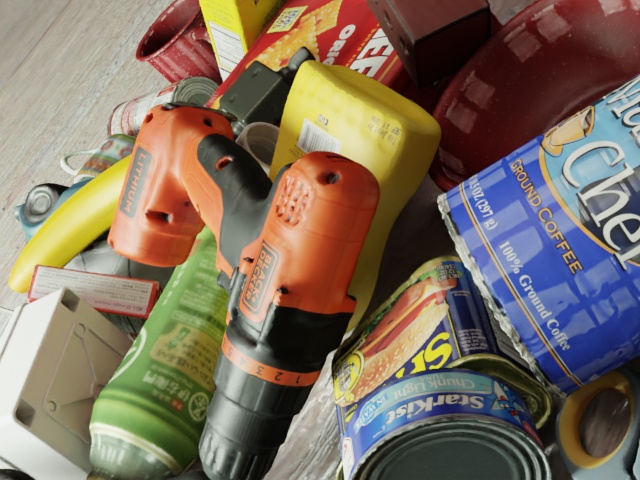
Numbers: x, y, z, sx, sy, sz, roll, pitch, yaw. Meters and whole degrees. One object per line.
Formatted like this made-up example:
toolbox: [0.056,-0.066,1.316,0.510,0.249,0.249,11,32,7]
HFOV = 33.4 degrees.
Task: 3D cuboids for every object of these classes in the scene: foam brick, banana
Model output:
foam brick: [0.063,-0.143,0.644,0.051,0.053,0.078,-26,65,-2]
banana: [-0.144,-0.024,0.747,0.198,0.037,0.069,-25,33,27]

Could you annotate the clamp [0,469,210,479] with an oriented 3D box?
clamp: [-0.155,0.174,0.587,0.210,0.036,0.164,20,73,31]

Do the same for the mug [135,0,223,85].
mug: [-0.105,-0.174,0.985,0.093,0.081,0.117,-55,29,-14]

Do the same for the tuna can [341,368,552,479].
tuna can: [0.052,0.096,0.451,0.086,0.086,0.034,-36,29,18]

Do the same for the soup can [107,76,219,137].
soup can: [-0.135,-0.103,0.953,0.102,0.068,0.068,-11,45,46]

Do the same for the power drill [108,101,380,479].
power drill: [-0.052,0.016,0.584,0.188,0.057,0.184,39,113,48]

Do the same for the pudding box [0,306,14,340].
pudding box: [-0.223,0.087,0.816,0.114,0.090,0.039,8,62,55]

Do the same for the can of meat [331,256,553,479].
can of meat: [0.052,0.068,0.506,0.102,0.057,0.084,-45,26,22]

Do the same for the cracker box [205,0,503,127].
cracker box: [0.009,-0.103,0.763,0.164,0.072,0.214,-55,31,-12]

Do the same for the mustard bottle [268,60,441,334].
mustard bottle: [-0.004,0.001,0.618,0.096,0.058,0.192,37,115,38]

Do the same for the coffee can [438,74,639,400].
coffee can: [0.135,-0.012,0.442,0.140,0.102,0.103,-32,32,13]

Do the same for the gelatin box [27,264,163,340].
gelatin box: [-0.151,0.047,0.747,0.089,0.073,0.030,7,67,5]

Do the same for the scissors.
scissors: [0.108,0.122,0.417,0.096,0.016,0.201,5,57,56]

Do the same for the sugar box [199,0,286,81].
sugar box: [-0.050,-0.191,0.865,0.048,0.176,0.093,27,72,18]

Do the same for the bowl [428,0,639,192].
bowl: [0.136,-0.070,0.572,0.162,0.055,0.162,-33,32,24]
